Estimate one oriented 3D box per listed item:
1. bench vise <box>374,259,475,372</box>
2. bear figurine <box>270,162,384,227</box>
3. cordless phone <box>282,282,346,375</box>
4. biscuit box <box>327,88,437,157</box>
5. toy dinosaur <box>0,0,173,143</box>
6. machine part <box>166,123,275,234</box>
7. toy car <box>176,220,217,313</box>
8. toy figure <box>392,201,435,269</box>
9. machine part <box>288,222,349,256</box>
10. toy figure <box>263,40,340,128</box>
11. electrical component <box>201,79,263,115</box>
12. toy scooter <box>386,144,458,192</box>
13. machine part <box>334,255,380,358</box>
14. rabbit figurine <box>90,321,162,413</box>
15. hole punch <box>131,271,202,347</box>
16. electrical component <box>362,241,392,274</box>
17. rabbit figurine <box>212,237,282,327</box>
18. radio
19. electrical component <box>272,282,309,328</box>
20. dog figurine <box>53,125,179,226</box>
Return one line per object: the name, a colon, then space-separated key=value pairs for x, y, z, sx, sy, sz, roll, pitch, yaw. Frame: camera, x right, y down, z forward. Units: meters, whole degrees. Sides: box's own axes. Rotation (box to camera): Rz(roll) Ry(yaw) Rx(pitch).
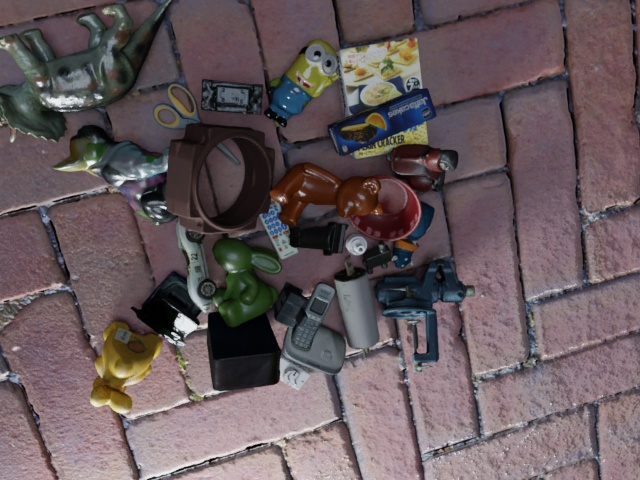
bench vise: x=0.234 y=0.168 z=1.184 sx=0.224 sy=0.128 sz=0.240 roll=2 pitch=72 yaw=-3
bear figurine: x=0.020 y=-0.080 z=1.070 sx=0.196 sy=0.120 sz=0.132 roll=23 pitch=64 yaw=21
cordless phone: x=0.009 y=0.193 z=1.193 sx=0.146 sy=0.089 sz=0.184 roll=25 pitch=95 yaw=-15
biscuit box: x=0.119 y=-0.229 z=1.040 sx=0.203 sy=0.059 sz=0.062 roll=-23 pitch=108 yaw=-2
toy dinosaur: x=-0.423 y=-0.302 z=0.972 sx=0.405 sy=0.131 sz=0.191 roll=-20 pitch=120 yaw=-9
machine part: x=-0.184 y=-0.116 z=1.022 sx=0.201 sy=0.087 sz=0.201 roll=-6 pitch=107 yaw=-47
toy car: x=-0.251 y=0.048 z=1.085 sx=0.056 sy=0.073 sz=0.201 roll=-10 pitch=84 yaw=-21
toy figure: x=0.202 y=-0.009 z=1.186 sx=0.064 sy=0.058 sz=0.154 roll=25 pitch=104 yaw=-1
machine part: x=-0.002 y=-0.003 z=1.146 sx=0.139 sy=0.039 sz=0.084 roll=4 pitch=109 yaw=-34
toy figure: x=-0.040 y=-0.310 z=1.052 sx=0.082 sy=0.089 sz=0.180 roll=26 pitch=110 yaw=-43
electrical component: x=-0.166 y=-0.269 z=1.012 sx=0.115 sy=0.134 sz=0.058 roll=0 pitch=106 yaw=-12
toy scooter: x=0.197 y=-0.149 z=1.098 sx=0.135 sy=0.184 sz=0.075 roll=6 pitch=80 yaw=1
machine part: x=0.083 y=0.152 z=1.195 sx=0.079 sy=0.079 sz=0.243 roll=-14 pitch=108 yaw=-6
rabbit figurine: x=-0.417 y=0.284 z=1.119 sx=0.122 sy=0.162 sz=0.173 roll=26 pitch=117 yaw=-28
hole punch: x=-0.307 y=0.142 z=1.130 sx=0.142 sy=0.092 sz=0.116 roll=39 pitch=126 yaw=-20
electrical component: x=0.124 y=0.039 z=1.181 sx=0.063 sy=0.021 sz=0.093 roll=-21 pitch=143 yaw=-5
rabbit figurine: x=-0.156 y=0.072 z=1.108 sx=0.159 sy=0.121 sz=0.170 roll=-17 pitch=110 yaw=-7
radio: x=-0.159 y=0.216 z=1.093 sx=0.131 sy=0.230 sz=0.073 roll=-1 pitch=106 yaw=-15
electrical component: x=-0.062 y=0.147 z=1.148 sx=0.048 sy=0.119 sz=0.074 roll=28 pitch=101 yaw=-16
dog figurine: x=-0.384 y=-0.122 z=1.030 sx=0.219 sy=0.108 sz=0.191 roll=0 pitch=107 yaw=-6
